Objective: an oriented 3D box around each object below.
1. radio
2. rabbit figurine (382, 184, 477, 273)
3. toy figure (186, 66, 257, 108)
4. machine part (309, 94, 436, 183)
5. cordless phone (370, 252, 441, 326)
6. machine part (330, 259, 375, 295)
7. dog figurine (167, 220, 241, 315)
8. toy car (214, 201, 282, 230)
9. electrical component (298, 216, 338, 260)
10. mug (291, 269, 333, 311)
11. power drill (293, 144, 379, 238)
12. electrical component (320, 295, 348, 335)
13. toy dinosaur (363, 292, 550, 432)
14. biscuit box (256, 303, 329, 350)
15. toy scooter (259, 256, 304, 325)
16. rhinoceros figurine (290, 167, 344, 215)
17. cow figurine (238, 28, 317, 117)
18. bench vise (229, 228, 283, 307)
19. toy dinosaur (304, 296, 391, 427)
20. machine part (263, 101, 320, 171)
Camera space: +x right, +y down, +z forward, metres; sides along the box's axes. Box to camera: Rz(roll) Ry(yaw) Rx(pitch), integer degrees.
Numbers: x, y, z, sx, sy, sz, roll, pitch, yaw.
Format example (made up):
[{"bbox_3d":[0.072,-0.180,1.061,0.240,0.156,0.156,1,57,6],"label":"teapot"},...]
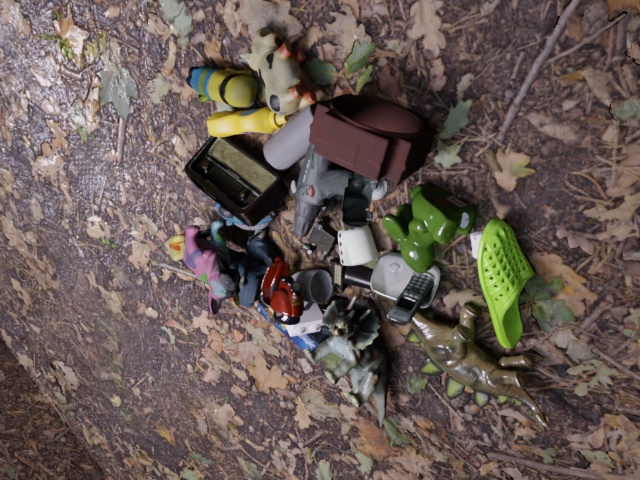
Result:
[{"bbox_3d":[-0.198,-0.140,1.247,0.230,0.131,0.073,36,168,27],"label":"radio"},{"bbox_3d":[0.203,-0.014,1.078,0.159,0.121,0.170,34,126,23],"label":"rabbit figurine"},{"bbox_3d":[-0.225,-0.344,1.211,0.180,0.089,0.082,21,130,21],"label":"toy figure"},{"bbox_3d":[0.098,-0.197,1.000,0.201,0.201,0.087,28,122,20],"label":"machine part"},{"bbox_3d":[0.161,0.111,1.130,0.147,0.184,0.088,17,126,25],"label":"cordless phone"},{"bbox_3d":[0.085,0.089,1.267,0.139,0.039,0.084,10,111,32],"label":"machine part"},{"bbox_3d":[-0.273,0.073,1.307,0.192,0.108,0.219,-24,82,42],"label":"dog figurine"},{"bbox_3d":[-0.168,-0.075,1.317,0.162,0.109,0.102,8,141,18],"label":"toy car"},{"bbox_3d":[-0.002,-0.004,1.268,0.078,0.045,0.102,41,129,12],"label":"electrical component"},{"bbox_3d":[-0.035,0.125,1.325,0.107,0.109,0.080,-2,150,47],"label":"mug"},{"bbox_3d":[0.023,-0.088,1.070,0.207,0.086,0.231,34,117,58],"label":"power drill"},{"bbox_3d":[0.041,0.206,1.333,0.048,0.075,0.119,8,121,29],"label":"electrical component"},{"bbox_3d":[0.290,0.238,1.165,0.472,0.105,0.198,44,135,20],"label":"toy dinosaur"},{"bbox_3d":[-0.072,0.214,1.418,0.203,0.063,0.059,38,129,12],"label":"biscuit box"},{"bbox_3d":[-0.091,0.115,1.282,0.184,0.075,0.135,26,105,56],"label":"toy scooter"},{"bbox_3d":[0.017,-0.117,1.180,0.190,0.073,0.112,-9,109,36],"label":"rhinoceros figurine"},{"bbox_3d":[-0.092,-0.348,1.111,0.127,0.085,0.195,-24,77,32],"label":"cow figurine"},{"bbox_3d":[-0.224,0.052,1.402,0.241,0.129,0.223,21,121,18],"label":"bench vise"},{"bbox_3d":[0.104,0.283,1.286,0.131,0.192,0.404,37,168,51],"label":"toy dinosaur"},{"bbox_3d":[-0.046,-0.223,1.164,0.243,0.079,0.079,-31,94,41],"label":"machine part"}]
